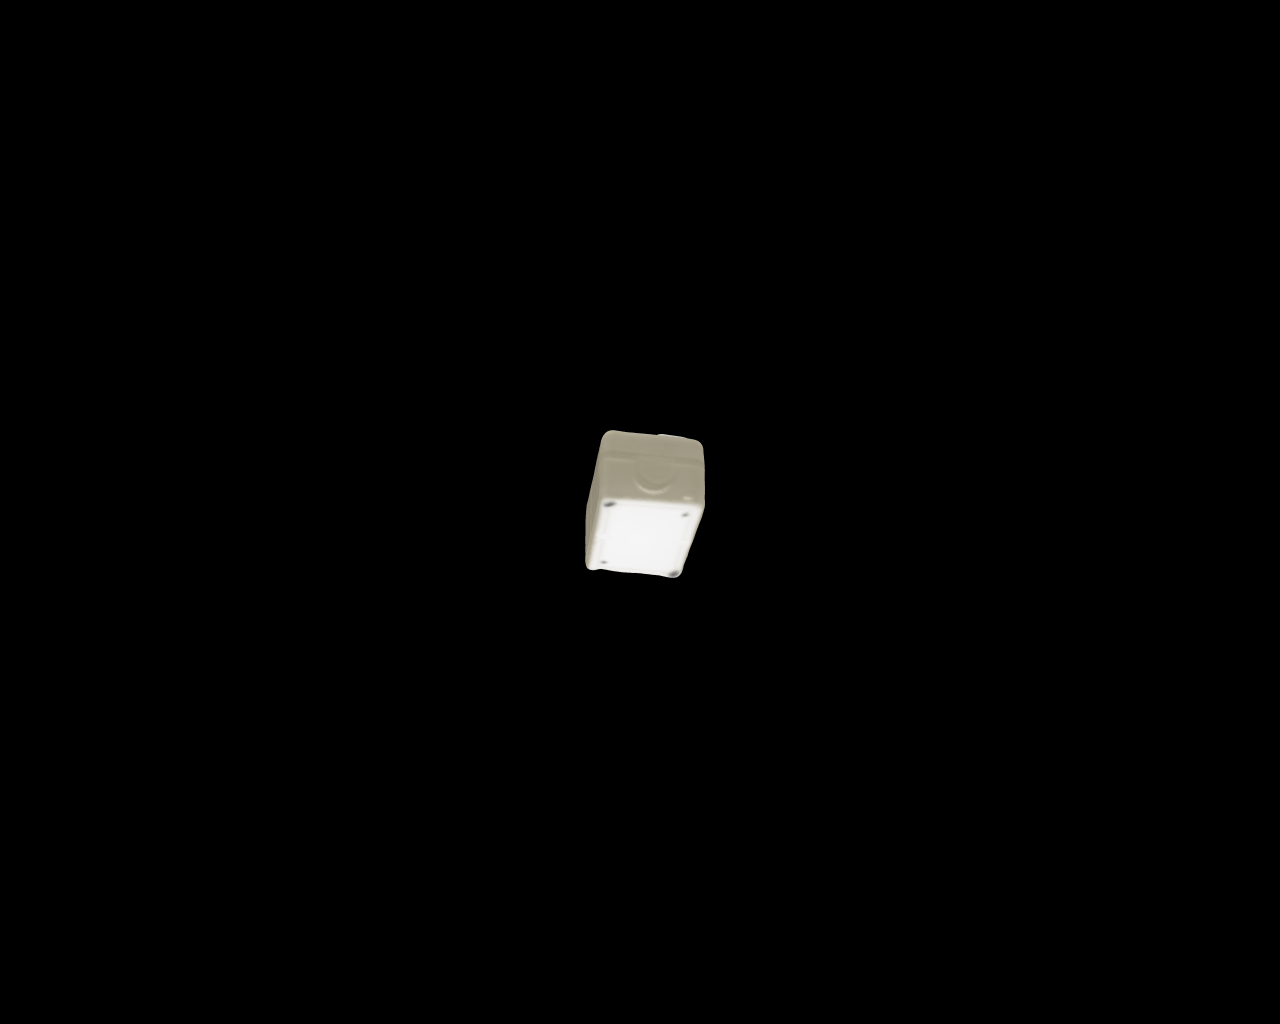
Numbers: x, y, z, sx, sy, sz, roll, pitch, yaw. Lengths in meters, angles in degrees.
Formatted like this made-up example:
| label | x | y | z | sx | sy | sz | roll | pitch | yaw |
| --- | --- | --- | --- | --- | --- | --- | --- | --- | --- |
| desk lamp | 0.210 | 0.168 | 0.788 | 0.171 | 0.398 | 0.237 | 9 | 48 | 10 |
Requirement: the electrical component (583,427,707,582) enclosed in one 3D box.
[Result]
| label | x | y | z | sx | sy | sz | roll | pitch | yaw |
| --- | --- | --- | --- | --- | --- | --- | --- | --- | --- |
| electrical component | 0.001 | -0.003 | 0.650 | 0.062 | 0.061 | 0.096 | 6 | -36 | -8 |
